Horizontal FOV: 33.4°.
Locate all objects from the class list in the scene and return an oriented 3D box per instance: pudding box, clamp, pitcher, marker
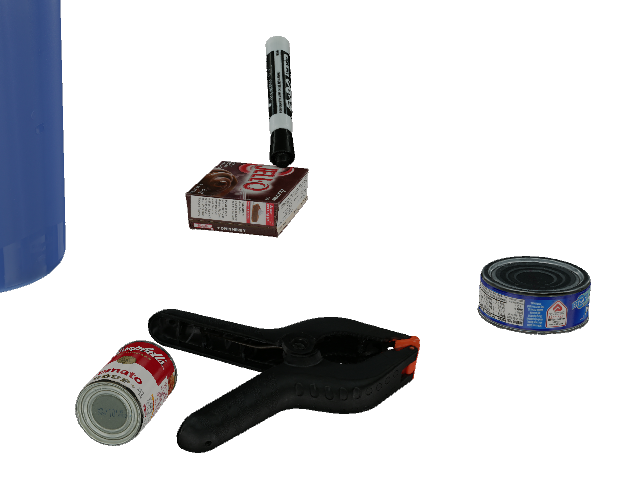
[{"bbox_3d":[-0.067,-0.041,1.011,0.090,0.039,0.113,5,23,12],"label":"pudding box"},{"bbox_3d":[-0.019,0.084,0.650,0.171,0.039,0.120,0,38,-9],"label":"clamp"},{"bbox_3d":[-0.232,-0.088,0.673,0.149,0.243,0.145,-4,26,-11],"label":"pitcher"},{"bbox_3d":[-0.030,-0.104,0.802,0.020,0.121,0.020,-3,-34,-2],"label":"marker"}]

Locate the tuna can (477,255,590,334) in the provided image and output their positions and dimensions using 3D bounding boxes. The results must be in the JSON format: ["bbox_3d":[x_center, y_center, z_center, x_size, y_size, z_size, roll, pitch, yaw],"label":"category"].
[{"bbox_3d":[0.166,0.041,0.830,0.086,0.034,0.086,0,19,0],"label":"tuna can"}]

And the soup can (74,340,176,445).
[{"bbox_3d":[-0.186,0.146,1.028,0.068,0.068,0.102,0,16,11],"label":"soup can"}]
